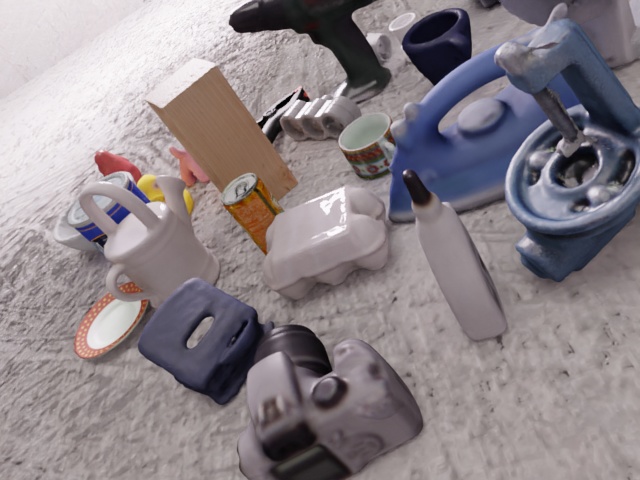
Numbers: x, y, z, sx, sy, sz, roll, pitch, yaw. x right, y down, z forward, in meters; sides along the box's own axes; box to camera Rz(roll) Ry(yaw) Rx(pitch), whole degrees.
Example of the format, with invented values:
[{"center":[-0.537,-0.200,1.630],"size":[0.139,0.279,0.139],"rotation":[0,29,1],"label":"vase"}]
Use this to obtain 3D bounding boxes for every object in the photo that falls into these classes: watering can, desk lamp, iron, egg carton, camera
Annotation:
[{"center":[-0.223,-0.008,0.735],"size":[0.100,0.195,0.173],"rotation":[-21,38,20],"label":"watering can"},{"center":[0.285,-0.289,0.617],"size":[0.117,0.214,0.203],"rotation":[6,53,43],"label":"desk lamp"},{"center":[0.161,-0.123,0.594],"size":[0.258,0.142,0.118],"rotation":[-28,37,11],"label":"iron"},{"center":[0.006,0.002,0.643],"size":[0.150,0.070,0.107],"rotation":[-23,38,18],"label":"egg carton"},{"center":[-0.008,0.124,0.491],"size":[0.143,0.101,0.136],"rotation":[-31,36,7],"label":"camera"}]

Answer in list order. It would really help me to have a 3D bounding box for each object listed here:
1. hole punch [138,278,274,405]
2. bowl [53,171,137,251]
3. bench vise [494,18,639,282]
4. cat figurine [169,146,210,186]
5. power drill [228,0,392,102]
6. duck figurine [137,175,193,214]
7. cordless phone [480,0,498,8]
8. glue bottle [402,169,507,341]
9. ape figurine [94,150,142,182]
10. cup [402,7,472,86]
[{"center":[-0.120,0.104,0.614],"size":[0.100,0.091,0.109],"rotation":[9,55,44],"label":"hole punch"},{"center":[-0.369,-0.037,0.990],"size":[0.167,0.075,0.167],"rotation":[-22,38,19],"label":"bowl"},{"center":[0.218,-0.095,0.450],"size":[0.207,0.220,0.121],"rotation":[-47,37,-14],"label":"bench vise"},{"center":[-0.223,-0.175,0.988],"size":[0.067,0.118,0.128],"rotation":[-13,42,29],"label":"cat figurine"},{"center":[0.008,-0.304,0.864],"size":[0.229,0.209,0.075],"rotation":[-24,38,16],"label":"power drill"},{"center":[-0.259,-0.071,0.929],"size":[0.077,0.086,0.104],"rotation":[-34,36,4],"label":"duck figurine"},{"center":[0.265,-0.462,0.852],"size":[0.147,0.186,0.094],"rotation":[-24,38,16],"label":"cordless phone"},{"center":[0.106,0.006,0.468],"size":[0.037,0.174,0.078],"rotation":[-22,38,19],"label":"glue bottle"},{"center":[-0.399,-0.138,1.114],"size":[0.075,0.092,0.078],"rotation":[1,50,40],"label":"ape figurine"},{"center":[0.173,-0.239,0.755],"size":[0.091,0.095,0.117],"rotation":[-37,36,-1],"label":"cup"}]
